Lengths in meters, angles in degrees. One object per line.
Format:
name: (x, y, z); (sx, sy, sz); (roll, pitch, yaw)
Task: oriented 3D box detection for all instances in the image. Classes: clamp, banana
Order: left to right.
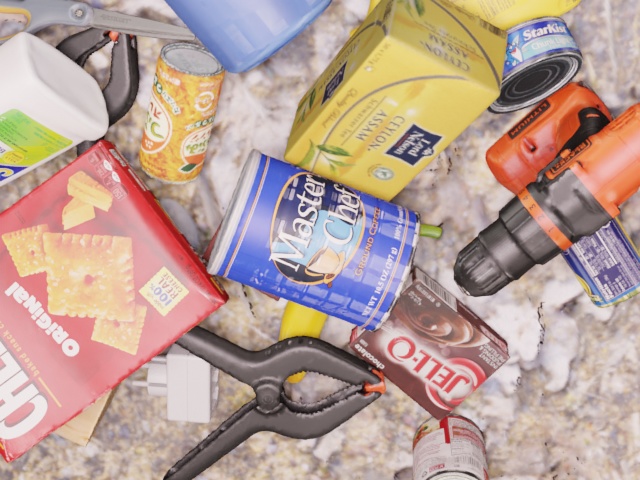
clamp: (-0.197, -0.105, 0.897); (0.120, 0.039, 0.172); (40, 108, -9)
clamp: (-0.049, 0.140, 0.923); (0.210, 0.036, 0.164); (2, 107, -1)
banana: (0.016, 0.043, 0.928); (0.069, 0.037, 0.198); (42, 108, -6)

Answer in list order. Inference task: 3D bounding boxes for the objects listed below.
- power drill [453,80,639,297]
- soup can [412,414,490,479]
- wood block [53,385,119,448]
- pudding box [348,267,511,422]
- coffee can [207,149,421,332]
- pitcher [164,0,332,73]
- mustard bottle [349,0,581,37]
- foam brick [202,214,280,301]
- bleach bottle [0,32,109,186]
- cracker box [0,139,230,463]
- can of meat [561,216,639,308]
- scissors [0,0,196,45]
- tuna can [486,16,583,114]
power drill: (0.172, -0.045, 0.804); (0.184, 0.187, 0.057); (-39, 104, 15)
soup can: (0.116, 0.207, 0.941); (0.068, 0.102, 0.068); (1, 109, 4)
wood block: (-0.274, 0.086, 0.943); (0.206, 0.090, 0.090); (26, 110, -4)
pudding box: (0.096, 0.092, 0.936); (0.113, 0.039, 0.090); (41, 109, -8)
coffee can: (-0.005, 0.001, 0.835); (0.140, 0.103, 0.103); (20, 110, -8)
pitcher: (-0.093, -0.251, 0.786); (0.145, 0.149, 0.242); (-38, 105, 6)
mustard bottle: (0.097, -0.181, 0.831); (0.192, 0.058, 0.096); (-28, 104, 13)
foam brick: (-0.053, 0.006, 0.915); (0.078, 0.051, 0.053); (31, 109, -6)
bleach bottle: (-0.298, -0.065, 0.857); (0.251, 0.068, 0.102); (-29, 146, 18)
cracker box: (-0.205, 0.047, 0.852); (0.213, 0.072, 0.164); (-37, 91, -1)
can of meat: (0.218, -0.002, 0.860); (0.057, 0.102, 0.084); (-32, 105, 13)
scissors: (-0.199, -0.200, 0.858); (0.202, 0.016, 0.096); (-3, 87, 8)
tuna can: (0.158, -0.134, 0.826); (0.086, 0.086, 0.034); (-27, 71, 14)
